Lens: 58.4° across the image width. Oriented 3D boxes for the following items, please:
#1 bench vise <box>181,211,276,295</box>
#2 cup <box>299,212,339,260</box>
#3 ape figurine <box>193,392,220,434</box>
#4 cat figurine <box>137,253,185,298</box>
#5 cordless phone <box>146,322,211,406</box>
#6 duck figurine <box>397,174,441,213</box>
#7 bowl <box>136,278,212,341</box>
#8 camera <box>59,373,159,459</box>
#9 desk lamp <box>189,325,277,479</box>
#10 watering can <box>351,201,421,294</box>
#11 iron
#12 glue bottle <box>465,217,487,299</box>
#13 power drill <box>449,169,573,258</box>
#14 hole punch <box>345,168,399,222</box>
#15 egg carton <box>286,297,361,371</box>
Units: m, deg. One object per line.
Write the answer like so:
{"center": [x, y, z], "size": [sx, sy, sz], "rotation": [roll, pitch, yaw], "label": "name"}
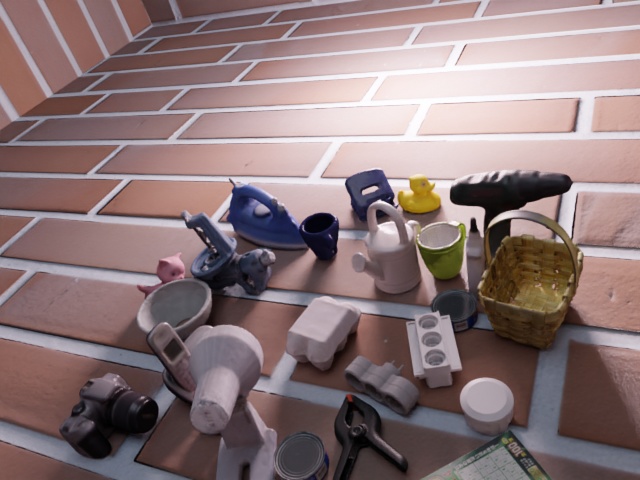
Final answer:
{"center": [-0.205, 0.016, 1.258], "size": [0.207, 0.220, 0.121], "rotation": [-13, 37, 6], "label": "bench vise"}
{"center": [0.012, 0.005, 1.291], "size": [0.092, 0.095, 0.117], "rotation": [-25, 37, -10], "label": "cup"}
{"center": [-0.193, 0.292, 1.007], "size": [0.078, 0.092, 0.076], "rotation": [-28, 38, -14], "label": "ape figurine"}
{"center": [-0.356, 0.090, 1.308], "size": [0.128, 0.118, 0.067], "rotation": [-32, 39, -19], "label": "cat figurine"}
{"center": [-0.238, 0.202, 1.062], "size": [0.093, 0.185, 0.148], "rotation": [6, 42, 28], "label": "cordless phone"}
{"center": [0.233, -0.118, 1.368], "size": [0.104, 0.086, 0.077], "rotation": [2, 41, 25], "label": "duck figurine"}
{"center": [-0.301, 0.163, 1.230], "size": [0.167, 0.075, 0.167], "rotation": [-11, 37, 9], "label": "bowl"}
{"center": [-0.377, 0.316, 1.042], "size": [0.136, 0.101, 0.143], "rotation": [5, 42, 27], "label": "camera"}
{"center": [-0.139, 0.272, 0.908], "size": [0.118, 0.214, 0.203], "rotation": [-13, 37, 6], "label": "desk lamp"}
{"center": [0.138, 0.012, 1.148], "size": [0.100, 0.194, 0.173], "rotation": [6, 43, 29], "label": "watering can"}
{"center": [-0.131, -0.071, 1.406], "size": [0.257, 0.142, 0.119], "rotation": [21, 51, 40], "label": "iron"}
{"center": [0.295, 0.028, 1.083], "size": [0.037, 0.173, 0.078], "rotation": [1, 40, 23], "label": "glue bottle"}
{"center": [0.372, -0.050, 1.123], "size": [0.228, 0.209, 0.076], "rotation": [9, 44, 31], "label": "power drill"}
{"center": [0.126, -0.113, 1.400], "size": [0.108, 0.091, 0.101], "rotation": [-21, 37, -4], "label": "hole punch"}
{"center": [0.007, 0.175, 1.096], "size": [0.107, 0.069, 0.150], "rotation": [12, 45, 33], "label": "egg carton"}
